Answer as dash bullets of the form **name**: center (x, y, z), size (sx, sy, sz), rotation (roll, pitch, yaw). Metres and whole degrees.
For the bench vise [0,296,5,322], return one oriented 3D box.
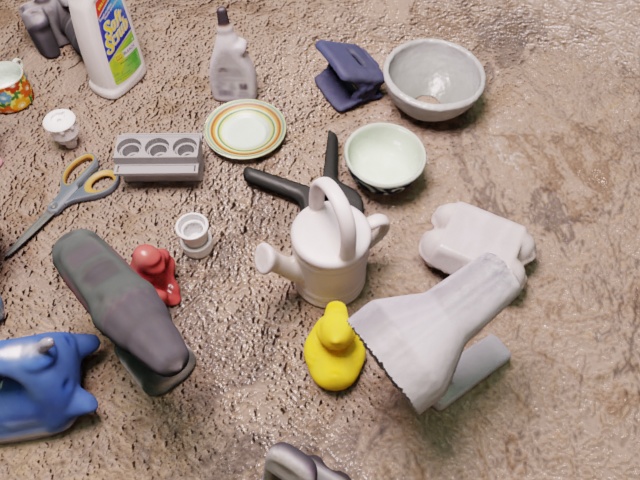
- **bench vise**: center (-0.448, 0.002, 0.689), size (0.122, 0.220, 0.207), rotation (-27, 62, -17)

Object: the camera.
- **camera**: center (-0.434, -0.378, 1.002), size (0.143, 0.101, 0.136), rotation (-28, 62, -17)

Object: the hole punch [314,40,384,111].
- **hole punch**: center (0.050, -0.288, 0.960), size (0.101, 0.091, 0.108), rotation (-25, 61, -16)

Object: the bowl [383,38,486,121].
- **bowl**: center (0.183, -0.252, 0.948), size (0.167, 0.075, 0.167), rotation (1, 58, -1)

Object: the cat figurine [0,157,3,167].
- **cat figurine**: center (-0.535, -0.153, 0.847), size (0.128, 0.118, 0.067), rotation (-30, 62, -18)

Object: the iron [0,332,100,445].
- **iron**: center (-0.390, 0.157, 0.638), size (0.258, 0.141, 0.118), rotation (-9, 58, -7)

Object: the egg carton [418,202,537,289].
- **egg carton**: center (0.214, 0.013, 0.784), size (0.150, 0.069, 0.107), rotation (23, 60, 13)

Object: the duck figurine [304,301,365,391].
- **duck figurine**: center (0.019, 0.125, 0.699), size (0.077, 0.086, 0.104), rotation (2, 57, 1)

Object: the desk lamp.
- **desk lamp**: center (0.131, 0.108, 0.636), size (0.203, 0.214, 0.117), rotation (-30, 63, -18)

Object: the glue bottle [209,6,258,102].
- **glue bottle**: center (-0.143, -0.294, 0.911), size (0.078, 0.173, 0.037), rotation (4, 57, 2)

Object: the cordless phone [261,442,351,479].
- **cordless phone**: center (0.003, 0.261, 0.553), size (0.147, 0.185, 0.094), rotation (24, 60, 14)

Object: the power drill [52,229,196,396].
- **power drill**: center (-0.205, 0.095, 0.641), size (0.076, 0.208, 0.229), rotation (-39, 66, -22)

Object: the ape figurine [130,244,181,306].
- **ape figurine**: center (-0.219, 0.040, 0.745), size (0.076, 0.092, 0.078), rotation (16, 59, 9)

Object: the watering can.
- **watering can**: center (0.008, 0.004, 0.711), size (0.100, 0.194, 0.173), rotation (39, 65, 21)
